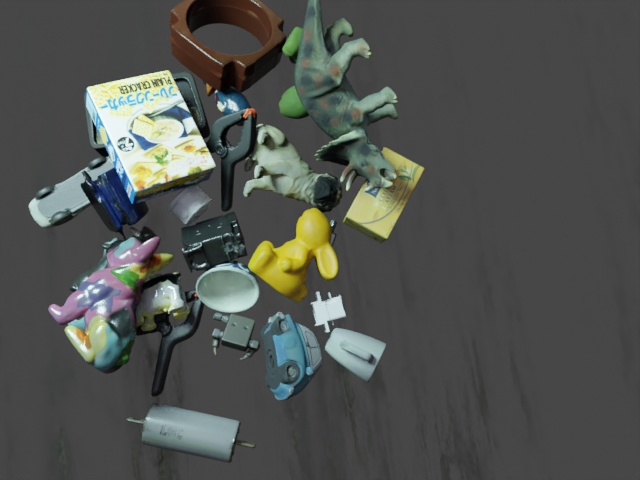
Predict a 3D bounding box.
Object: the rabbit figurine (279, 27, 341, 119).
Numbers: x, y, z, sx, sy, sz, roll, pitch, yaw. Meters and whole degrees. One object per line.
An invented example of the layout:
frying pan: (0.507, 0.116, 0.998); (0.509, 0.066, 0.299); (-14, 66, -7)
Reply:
rabbit figurine: (-0.017, -0.328, 1.126); (0.159, 0.121, 0.170); (22, 98, -7)

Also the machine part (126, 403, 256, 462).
machine part: (-0.239, 0.358, 1.000); (0.243, 0.079, 0.079); (14, 80, -2)

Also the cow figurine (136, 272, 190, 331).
cow figurine: (-0.335, 0.119, 1.011); (0.167, 0.068, 0.098); (-19, 68, -1)

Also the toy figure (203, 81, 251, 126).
toy figure: (-0.202, -0.307, 1.122); (0.058, 0.064, 0.154); (-44, 78, 29)

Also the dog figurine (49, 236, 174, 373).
dog figurine: (-0.338, 0.096, 0.931); (0.219, 0.108, 0.192); (-43, 64, -15)

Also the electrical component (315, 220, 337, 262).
electrical component: (-0.002, -0.003, 1.101); (0.063, 0.021, 0.094); (21, 81, 0)

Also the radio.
radio: (-0.351, -0.255, 1.095); (0.230, 0.073, 0.131); (-12, 82, -8)

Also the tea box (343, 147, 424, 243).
tea box: (0.129, -0.091, 1.101); (0.098, 0.068, 0.169); (27, 81, 1)

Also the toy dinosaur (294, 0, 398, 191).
toy dinosaur: (0.026, -0.281, 1.028); (0.192, 0.131, 0.404); (-33, 100, 2)

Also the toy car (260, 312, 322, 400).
toy car: (-0.050, 0.220, 1.031); (0.103, 0.109, 0.161); (0, 68, -26)

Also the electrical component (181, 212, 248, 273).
electrical component: (-0.207, -0.002, 1.038); (0.115, 0.134, 0.058); (-17, 117, -8)

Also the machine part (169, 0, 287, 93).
machine part: (-0.188, -0.412, 1.099); (0.201, 0.087, 0.201); (37, 60, 7)

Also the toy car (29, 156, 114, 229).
toy car: (-0.477, -0.096, 1.072); (0.202, 0.056, 0.073); (-33, 90, -11)

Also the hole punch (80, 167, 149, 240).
hole punch: (-0.380, -0.080, 1.012); (0.092, 0.116, 0.142); (-31, 108, -22)

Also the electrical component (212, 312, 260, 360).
electrical component: (-0.166, 0.189, 1.052); (0.102, 0.045, 0.078); (11, 52, -4)

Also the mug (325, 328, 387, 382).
mug: (0.063, 0.214, 1.032); (0.107, 0.109, 0.080); (24, 84, 13)

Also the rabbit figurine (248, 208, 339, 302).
rabbit figurine: (-0.034, 0.024, 1.037); (0.162, 0.122, 0.173); (35, 86, 5)

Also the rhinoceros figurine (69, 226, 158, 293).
rhinoceros figurine: (-0.393, 0.054, 1.049); (0.190, 0.073, 0.112); (-41, 75, -7)

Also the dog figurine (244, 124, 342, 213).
dog figurine: (-0.049, -0.149, 1.097); (0.190, 0.121, 0.172); (9, 73, -21)
